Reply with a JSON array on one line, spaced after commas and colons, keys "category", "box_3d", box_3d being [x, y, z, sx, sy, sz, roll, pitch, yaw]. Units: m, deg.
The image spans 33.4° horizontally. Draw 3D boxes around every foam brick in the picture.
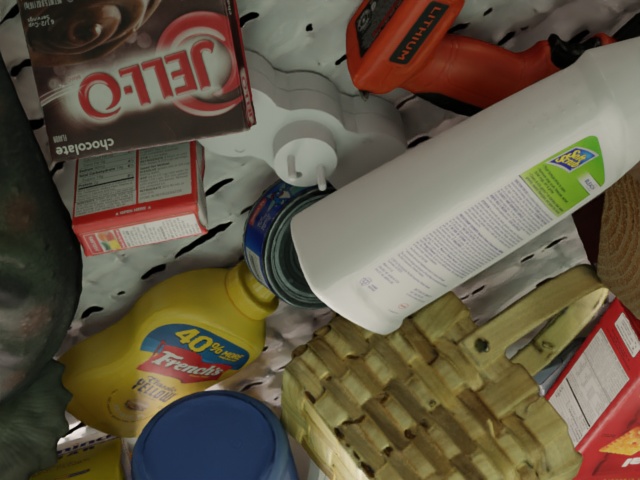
[{"category": "foam brick", "box_3d": [0.217, 0.007, 0.729, 0.051, 0.053, 0.078, -31, 129, 22]}]

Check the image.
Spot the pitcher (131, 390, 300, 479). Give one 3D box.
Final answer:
[{"category": "pitcher", "box_3d": [-0.068, 0.214, 0.803, 0.149, 0.144, 0.243, 26, 144, 27]}]

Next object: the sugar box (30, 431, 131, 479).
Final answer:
[{"category": "sugar box", "box_3d": [-0.179, 0.178, 0.749, 0.093, 0.176, 0.048, -16, 96, -10]}]

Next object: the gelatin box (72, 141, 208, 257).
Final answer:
[{"category": "gelatin box", "box_3d": [-0.105, -0.036, 0.627, 0.073, 0.089, 0.030, -11, 137, 3]}]

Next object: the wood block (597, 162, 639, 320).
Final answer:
[{"category": "wood block", "box_3d": [0.284, -0.014, 0.646, 0.206, 0.091, 0.090, -14, 125, -14]}]

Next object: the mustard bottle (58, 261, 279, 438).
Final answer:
[{"category": "mustard bottle", "box_3d": [-0.096, 0.071, 0.756, 0.192, 0.058, 0.096, -36, 131, 26]}]

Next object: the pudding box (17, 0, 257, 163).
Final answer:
[{"category": "pudding box", "box_3d": [-0.097, -0.095, 0.576, 0.113, 0.039, 0.090, -8, 100, 9]}]

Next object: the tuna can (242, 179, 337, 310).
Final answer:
[{"category": "tuna can", "box_3d": [-0.005, 0.001, 0.687, 0.086, 0.034, 0.086, -9, 112, -24]}]

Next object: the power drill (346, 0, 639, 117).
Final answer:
[{"category": "power drill", "box_3d": [0.123, -0.112, 0.600, 0.187, 0.057, 0.185, 21, 129, -24]}]

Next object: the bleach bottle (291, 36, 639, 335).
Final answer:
[{"category": "bleach bottle", "box_3d": [0.111, -0.037, 0.594, 0.251, 0.068, 0.102, -30, 148, 20]}]

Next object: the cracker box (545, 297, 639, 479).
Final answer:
[{"category": "cracker box", "box_3d": [0.264, 0.140, 0.839, 0.164, 0.072, 0.214, 4, 133, -21]}]

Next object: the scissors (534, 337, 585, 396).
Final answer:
[{"category": "scissors", "box_3d": [0.182, 0.089, 0.832, 0.096, 0.016, 0.202, 8, 133, -14]}]
